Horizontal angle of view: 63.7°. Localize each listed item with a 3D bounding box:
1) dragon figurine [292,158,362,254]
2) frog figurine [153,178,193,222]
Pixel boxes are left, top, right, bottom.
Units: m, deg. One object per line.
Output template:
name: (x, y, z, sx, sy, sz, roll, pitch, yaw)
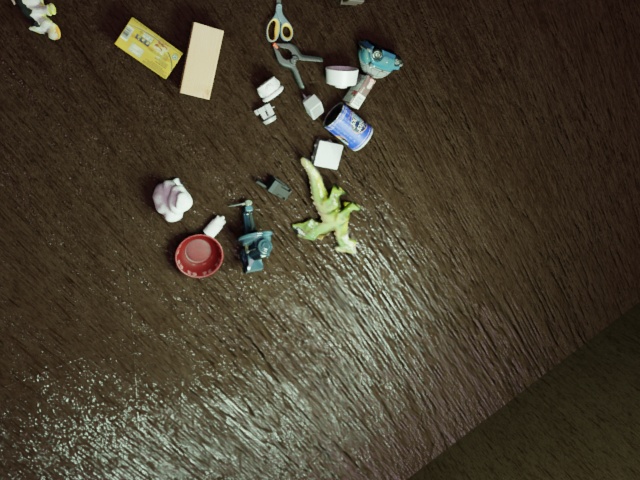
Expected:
dragon figurine: (0.006, -0.092, 1.835, 0.406, 0.124, 0.241, 40, 102, -24)
frog figurine: (-0.469, -0.120, 1.635, 0.123, 0.162, 0.135, 2, 110, -16)
